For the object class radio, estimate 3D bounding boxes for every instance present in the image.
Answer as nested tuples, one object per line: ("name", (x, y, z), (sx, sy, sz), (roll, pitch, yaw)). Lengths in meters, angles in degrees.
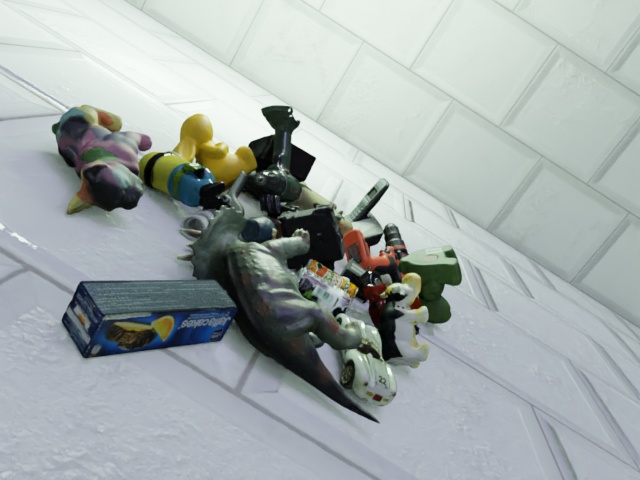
("radio", (-0.114, -0.205, 1.387), (0.131, 0.073, 0.230), (28, -8, -22))

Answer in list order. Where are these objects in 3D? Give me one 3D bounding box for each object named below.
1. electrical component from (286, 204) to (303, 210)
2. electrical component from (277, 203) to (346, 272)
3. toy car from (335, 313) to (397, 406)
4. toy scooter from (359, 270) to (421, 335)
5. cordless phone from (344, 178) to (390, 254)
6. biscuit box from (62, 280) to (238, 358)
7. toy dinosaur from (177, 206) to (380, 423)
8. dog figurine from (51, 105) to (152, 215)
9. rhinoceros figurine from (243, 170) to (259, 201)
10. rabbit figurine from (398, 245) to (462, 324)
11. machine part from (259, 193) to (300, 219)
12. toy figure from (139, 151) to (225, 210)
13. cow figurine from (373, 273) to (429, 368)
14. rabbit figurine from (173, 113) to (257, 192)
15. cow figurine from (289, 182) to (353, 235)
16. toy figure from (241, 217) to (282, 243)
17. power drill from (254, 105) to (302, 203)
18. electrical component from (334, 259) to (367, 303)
("electrical component", (-0.066, -0.048, 1.250), (0.102, 0.045, 0.078), (9, 57, -46))
("electrical component", (-0.013, 0.003, 1.050), (0.058, 0.115, 0.134), (-54, 131, -71))
("toy car", (0.067, 0.180, 0.842), (0.073, 0.056, 0.202), (27, 19, -18))
("toy scooter", (0.147, 0.143, 1.045), (0.183, 0.075, 0.135), (30, 34, -45))
("cordless phone", (0.135, -0.066, 1.404), (0.088, 0.184, 0.147), (29, 17, -26))
("biscuit box", (-0.191, 0.089, 0.639), (0.063, 0.059, 0.202), (42, 21, 30))
("toy dinosaur", (-0.072, 0.090, 0.766), (0.192, 0.131, 0.405), (1, 38, -38))
("dog figurine", (-0.358, -0.122, 0.845), (0.191, 0.108, 0.219), (30, 20, -12))
("rhinoceros figurine", (-0.191, -0.153, 1.278), (0.190, 0.073, 0.112), (31, 28, -10))
("rabbit figurine", (0.240, 0.116, 1.189), (0.159, 0.170, 0.121), (-11, 21, 1))
("machine part", (-0.086, -0.064, 1.134), (0.084, 0.039, 0.138), (16, -4, 17))
("toy figure", (-0.256, -0.112, 0.982), (0.180, 0.082, 0.089), (29, 9, 32))
("cow figurine", (0.137, 0.136, 0.950), (0.098, 0.068, 0.167), (6, 65, -10))
("rabbit figurine", (-0.245, -0.180, 1.139), (0.162, 0.122, 0.173), (-29, 95, -30))
("cow figurine", (0.001, -0.070, 1.351), (0.195, 0.085, 0.127), (36, 12, 4))
("toy figure", (-0.109, -0.020, 1.074), (0.064, 0.058, 0.154), (42, 13, 12))
("power drill", (-0.089, -0.184, 1.172), (0.086, 0.207, 0.232), (-7, -12, 12))
("electrical component", (0.061, 0.075, 1.128), (0.119, 0.047, 0.075), (35, 17, 3))
